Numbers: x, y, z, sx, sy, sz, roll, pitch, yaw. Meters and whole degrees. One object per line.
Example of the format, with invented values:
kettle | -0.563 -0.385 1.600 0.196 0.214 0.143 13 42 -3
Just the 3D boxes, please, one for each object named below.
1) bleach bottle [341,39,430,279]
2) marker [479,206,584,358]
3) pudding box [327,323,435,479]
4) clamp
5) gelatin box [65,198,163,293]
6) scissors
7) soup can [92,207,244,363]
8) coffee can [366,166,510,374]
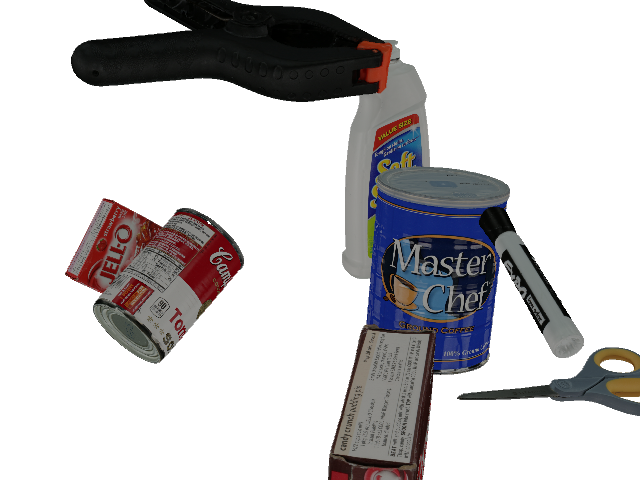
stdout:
bleach bottle | 0.067 -0.088 1.151 0.102 0.251 0.068 -10 23 -12
marker | 0.123 0.021 0.636 0.020 0.020 0.121 0 40 -19
pudding box | 0.026 0.101 0.465 0.039 0.090 0.113 6 24 5
clamp | -0.050 -0.106 0.596 0.171 0.039 0.120 15 45 15
gelatin box | -0.206 0.013 1.085 0.073 0.089 0.030 31 -9 -38
scissors | 0.213 0.119 0.928 0.201 0.016 0.096 6 28 -4
soup can | -0.115 0.034 0.810 0.069 0.068 0.102 0 44 52
coffee can | 0.090 0.021 0.844 0.103 0.140 0.103 4 17 -1
